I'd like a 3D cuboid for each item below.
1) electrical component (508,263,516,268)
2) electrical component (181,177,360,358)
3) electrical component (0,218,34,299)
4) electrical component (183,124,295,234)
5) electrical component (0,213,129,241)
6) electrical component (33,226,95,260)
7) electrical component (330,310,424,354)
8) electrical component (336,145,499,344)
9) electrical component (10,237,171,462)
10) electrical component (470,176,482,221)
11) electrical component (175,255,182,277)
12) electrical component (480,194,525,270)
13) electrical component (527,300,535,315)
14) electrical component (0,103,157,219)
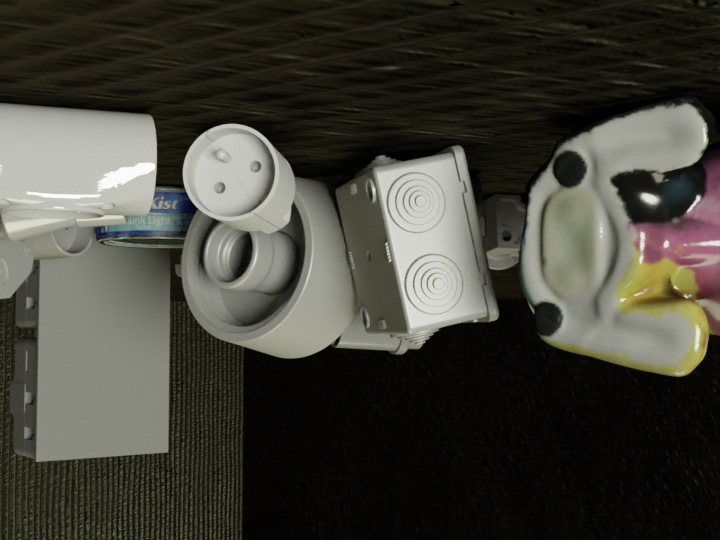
[{"bbox_3d":[0.115,-0.021,0.874,0.040,0.040,0.078,-1,176,13],"label":"electrical component"},{"bbox_3d":[-0.055,-0.005,0.619,0.108,0.108,0.060,-2,170,35],"label":"electrical component"},{"bbox_3d":[-0.230,-0.018,0.624,0.051,0.080,0.080,-6,176,12],"label":"electrical component"},{"bbox_3d":[-0.054,-0.041,0.515,0.043,0.043,0.081,0,177,5],"label":"electrical component"},{"bbox_3d":[-0.155,-0.040,0.575,0.065,0.044,0.044,-4,177,-6],"label":"electrical component"},{"bbox_3d":[-0.213,-0.028,0.734,0.077,0.043,0.079,-2,176,27],"label":"electrical component"},{"bbox_3d":[0.000,0.000,0.688,0.057,0.078,0.113,5,-165,-24],"label":"electrical component"},{"bbox_3d":[0.026,-0.012,0.560,0.048,0.099,0.100,-12,180,-15],"label":"electrical component"},{"bbox_3d":[-0.210,0.049,0.838,0.105,0.186,0.060,3,176,-37],"label":"electrical component"},{"bbox_3d":[0.045,-0.036,0.628,0.046,0.040,0.040,6,177,-2],"label":"electrical component"},{"bbox_3d":[-0.098,-0.017,0.867,0.089,0.050,0.056,0,177,5],"label":"electrical component"},{"bbox_3d":[0.101,-0.027,0.743,0.066,0.048,0.055,2,169,-20],"label":"electrical component"},{"bbox_3d":[0.179,0.005,0.871,0.099,0.099,0.064,-1,171,18],"label":"electrical component"},{"bbox_3d":[-0.132,-0.044,0.458,0.077,0.044,0.079,2,177,-21],"label":"electrical component"}]
